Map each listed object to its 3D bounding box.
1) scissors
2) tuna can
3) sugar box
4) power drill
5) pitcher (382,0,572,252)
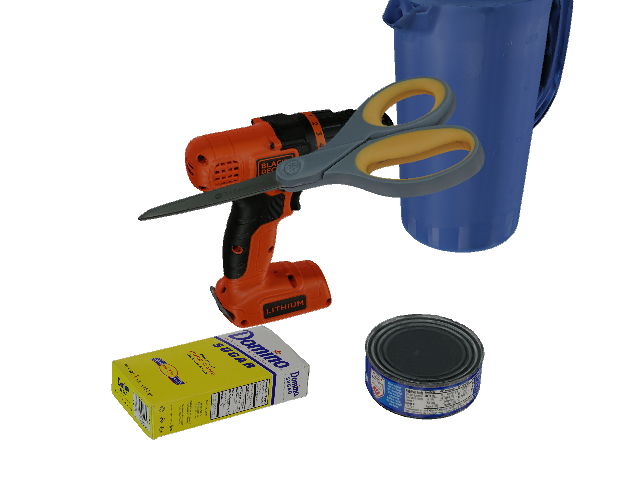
[{"bbox_3d":[-0.004,-0.053,0.621,0.202,0.096,0.016,-3,-41,19],"label":"scissors"},{"bbox_3d":[0.075,0.091,0.776,0.086,0.034,0.086,0,31,0],"label":"tuna can"},{"bbox_3d":[-0.109,0.137,1.063,0.175,0.048,0.093,-14,31,-31],"label":"sugar box"},{"bbox_3d":[-0.025,-0.023,0.922,0.184,0.188,0.057,-12,35,-20],"label":"power drill"},{"bbox_3d":[0.135,-0.119,0.930,0.149,0.243,0.145,6,33,11],"label":"pitcher"}]
